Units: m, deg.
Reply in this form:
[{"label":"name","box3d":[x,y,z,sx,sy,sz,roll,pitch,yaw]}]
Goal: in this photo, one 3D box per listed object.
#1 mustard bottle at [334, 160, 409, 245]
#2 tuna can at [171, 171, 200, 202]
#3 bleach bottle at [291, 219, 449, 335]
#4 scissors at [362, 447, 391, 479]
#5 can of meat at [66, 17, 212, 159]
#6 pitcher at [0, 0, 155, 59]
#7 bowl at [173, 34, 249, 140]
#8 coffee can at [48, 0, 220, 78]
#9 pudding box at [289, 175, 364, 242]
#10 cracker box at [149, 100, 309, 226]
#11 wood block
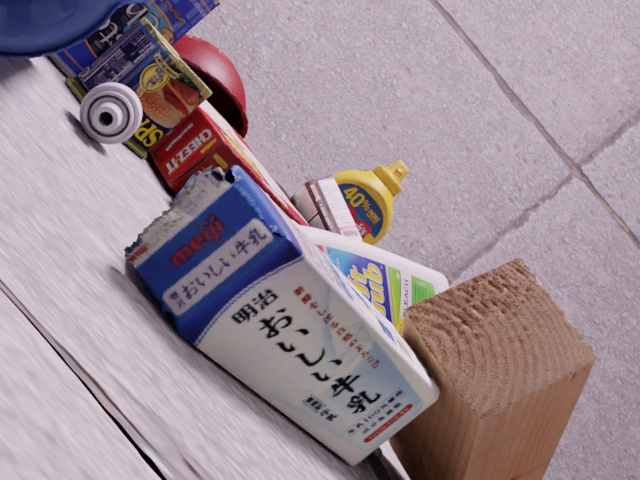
[{"label":"mustard bottle","box3d":[0.028,-0.025,1.263,0.096,0.191,0.058,48,2,-11]},{"label":"tuna can","box3d":[-0.078,-0.019,0.878,0.086,0.034,0.086,38,-3,2]},{"label":"bleach bottle","box3d":[0.003,0.046,0.738,0.068,0.102,0.250,1,-10,35]},{"label":"scissors","box3d":[0.019,0.126,0.729,0.096,0.016,0.202,47,2,-6]},{"label":"can of meat","box3d":[-0.150,-0.128,0.900,0.057,0.084,0.102,50,2,26]},{"label":"pitcher","box3d":[-0.192,-0.185,0.677,0.149,0.145,0.243,61,-4,-12]},{"label":"bowl","box3d":[-0.140,-0.170,1.142,0.162,0.055,0.162,20,-25,9]},{"label":"coffee can","box3d":[-0.174,-0.201,0.939,0.103,0.140,0.103,49,2,-3]},{"label":"pudding box","box3d":[-0.007,0.001,1.082,0.114,0.039,0.090,-49,-119,52]},{"label":"cracker box","box3d":[-0.103,-0.070,1.028,0.164,0.072,0.214,46,4,-38]},{"label":"wood block","box3d":[0.112,0.116,0.748,0.090,0.090,0.206,57,-18,30]}]
